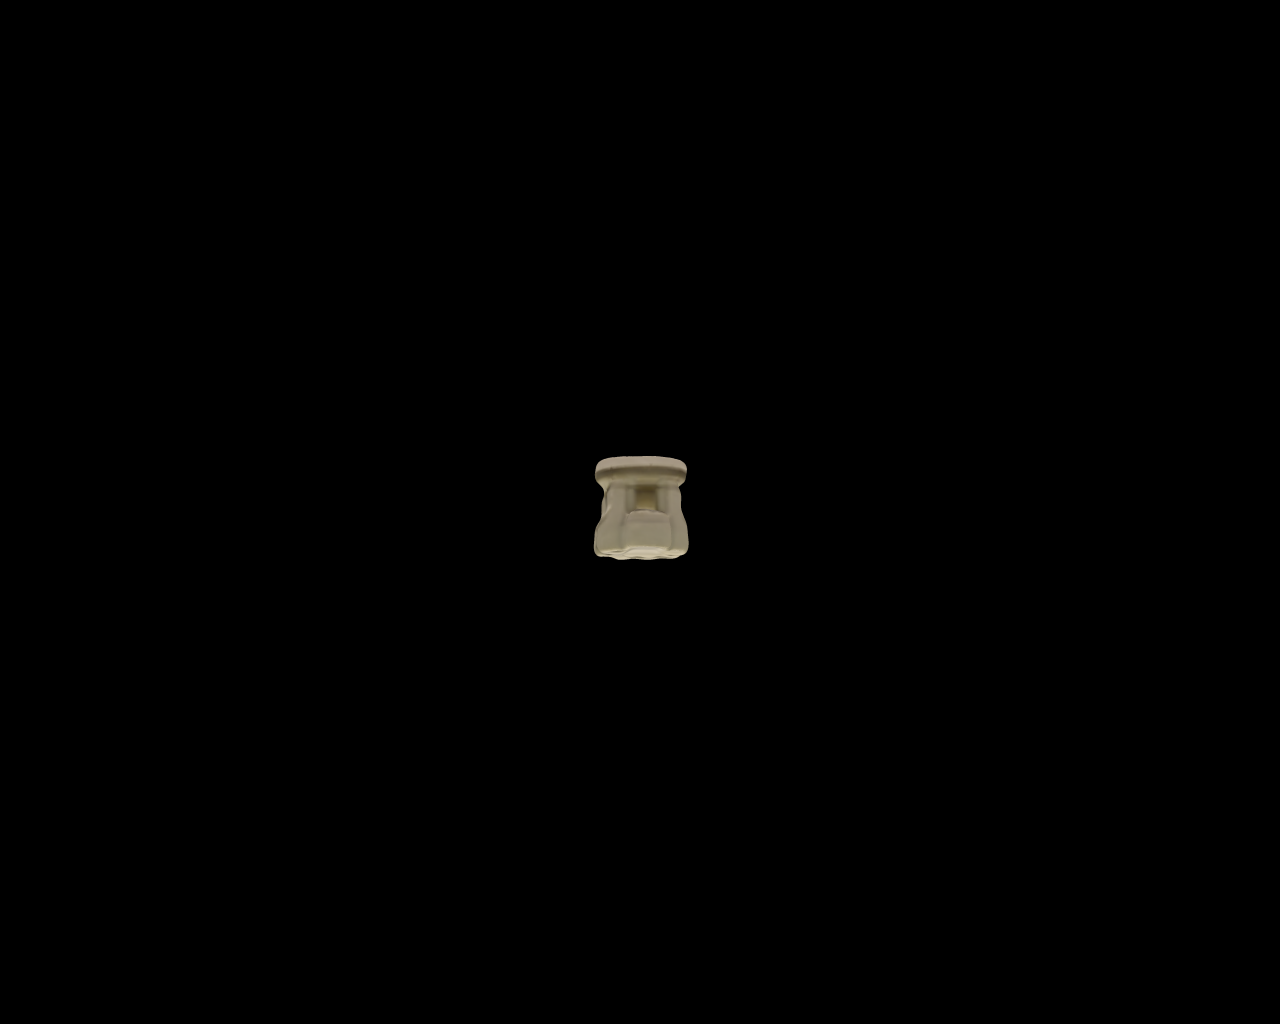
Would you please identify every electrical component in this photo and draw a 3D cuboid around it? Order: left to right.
[{"bbox_3d":[0.001,-0.003,0.650,0.058,0.057,0.078,1,-9,-7],"label":"electrical component"}]
